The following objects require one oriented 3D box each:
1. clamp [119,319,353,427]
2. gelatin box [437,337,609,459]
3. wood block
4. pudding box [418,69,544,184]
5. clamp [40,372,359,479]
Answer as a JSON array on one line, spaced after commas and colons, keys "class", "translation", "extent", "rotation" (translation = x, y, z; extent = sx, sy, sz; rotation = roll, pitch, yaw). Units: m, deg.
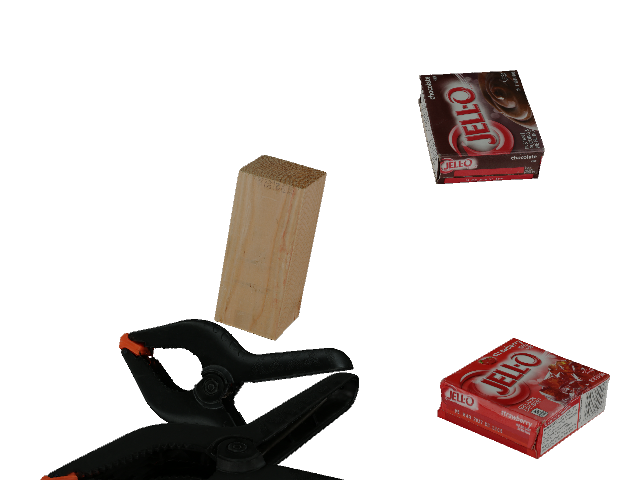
[{"class": "clamp", "translation": [-0.071, 0.117, 0.766], "extent": [0.172, 0.120, 0.039], "rotation": [14, -10, 19]}, {"class": "gelatin box", "translation": [0.129, 0.097, 0.675], "extent": [0.073, 0.030, 0.089], "rotation": [20, 26, 38]}, {"class": "wood block", "translation": [-0.065, 0.007, 1.360], "extent": [0.090, 0.206, 0.090], "rotation": [17, 22, 13]}, {"class": "pudding box", "translation": [0.136, -0.100, 0.928], "extent": [0.090, 0.039, 0.113], "rotation": [-3, 44, -4]}, {"class": "clamp", "translation": [-0.043, 0.121, 0.577], "extent": [0.209, 0.036, 0.165], "rotation": [-1, 20, -13]}]
